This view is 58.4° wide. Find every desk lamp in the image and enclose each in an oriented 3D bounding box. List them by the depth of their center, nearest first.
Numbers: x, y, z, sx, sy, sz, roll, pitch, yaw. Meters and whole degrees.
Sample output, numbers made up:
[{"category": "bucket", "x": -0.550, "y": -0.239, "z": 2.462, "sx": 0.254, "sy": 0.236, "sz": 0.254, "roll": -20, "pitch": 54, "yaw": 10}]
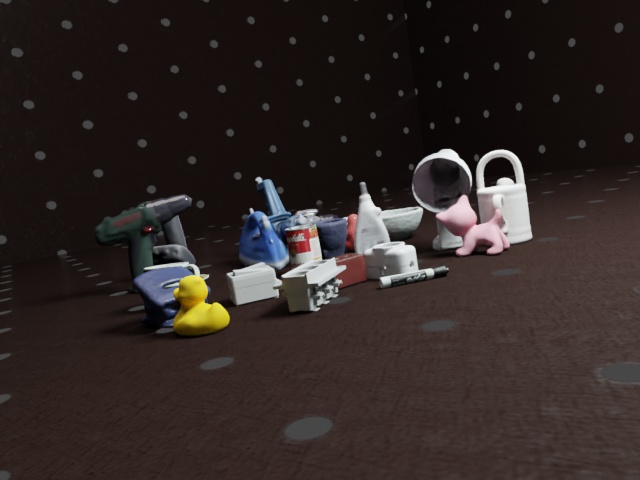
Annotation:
[{"category": "desk lamp", "x": 0.277, "y": -0.089, "z": 1.240, "sx": 0.117, "sy": 0.213, "sz": 0.204, "roll": -7, "pitch": 8, "yaw": 20}]

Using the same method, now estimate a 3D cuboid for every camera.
[{"category": "camera", "x": -0.007, "y": -0.045, "z": 1.720, "sx": 0.137, "sy": 0.101, "sz": 0.143, "roll": -11, "pitch": 7, "yaw": -11}]

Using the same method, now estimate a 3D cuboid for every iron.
[{"category": "iron", "x": -0.141, "y": -0.008, "z": 1.437, "sx": 0.119, "sy": 0.141, "sz": 0.257, "roll": -12, "pitch": 7, "yaw": -17}]

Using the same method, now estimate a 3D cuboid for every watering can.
[{"category": "watering can", "x": 0.382, "y": -0.092, "z": 1.210, "sx": 0.101, "sy": 0.194, "sz": 0.173, "roll": -9, "pitch": 7, "yaw": 3}]

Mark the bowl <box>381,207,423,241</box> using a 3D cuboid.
[{"category": "bowl", "x": 0.191, "y": -0.037, "z": 1.506, "sx": 0.167, "sy": 0.075, "sz": 0.167, "roll": -9, "pitch": 7, "yaw": 1}]

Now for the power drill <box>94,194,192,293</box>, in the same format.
[{"category": "power drill", "x": -0.400, "y": 0.011, "z": 1.349, "sx": 0.230, "sy": 0.208, "sz": 0.075, "roll": -11, "pitch": 7, "yaw": -10}]

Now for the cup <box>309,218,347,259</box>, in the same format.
[{"category": "cup", "x": 0.012, "y": 0.005, "z": 1.325, "sx": 0.118, "sy": 0.095, "sz": 0.091, "roll": -12, "pitch": 8, "yaw": -20}]

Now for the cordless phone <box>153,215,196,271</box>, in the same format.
[{"category": "cordless phone", "x": -0.418, "y": 0.005, "z": 1.513, "sx": 0.147, "sy": 0.185, "sz": 0.094, "roll": -8, "pitch": 7, "yaw": 14}]

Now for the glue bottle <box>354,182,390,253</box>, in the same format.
[{"category": "glue bottle", "x": 0.105, "y": -0.039, "z": 1.236, "sx": 0.078, "sy": 0.173, "sz": 0.037, "roll": -8, "pitch": 7, "yaw": 9}]

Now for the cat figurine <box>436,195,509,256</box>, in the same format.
[{"category": "cat figurine", "x": 0.300, "y": -0.030, "z": 1.134, "sx": 0.127, "sy": 0.118, "sz": 0.067, "roll": -5, "pitch": 9, "yaw": 33}]

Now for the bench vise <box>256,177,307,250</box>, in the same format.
[{"category": "bench vise", "x": -0.110, "y": -0.073, "z": 1.593, "sx": 0.206, "sy": 0.220, "sz": 0.122, "roll": -5, "pitch": 8, "yaw": 30}]

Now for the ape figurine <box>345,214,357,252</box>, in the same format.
[{"category": "ape figurine", "x": 0.091, "y": -0.020, "z": 1.429, "sx": 0.078, "sy": 0.092, "sz": 0.076, "roll": -9, "pitch": 7, "yaw": 2}]

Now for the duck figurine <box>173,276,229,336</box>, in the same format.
[{"category": "duck figurine", "x": -0.189, "y": 0.098, "z": 0.883, "sx": 0.104, "sy": 0.086, "sz": 0.078, "roll": -3, "pitch": 9, "yaw": 41}]

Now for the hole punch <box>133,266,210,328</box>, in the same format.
[{"category": "hole punch", "x": -0.246, "y": 0.093, "z": 0.972, "sx": 0.109, "sy": 0.091, "sz": 0.100, "roll": -16, "pitch": 10, "yaw": -42}]
